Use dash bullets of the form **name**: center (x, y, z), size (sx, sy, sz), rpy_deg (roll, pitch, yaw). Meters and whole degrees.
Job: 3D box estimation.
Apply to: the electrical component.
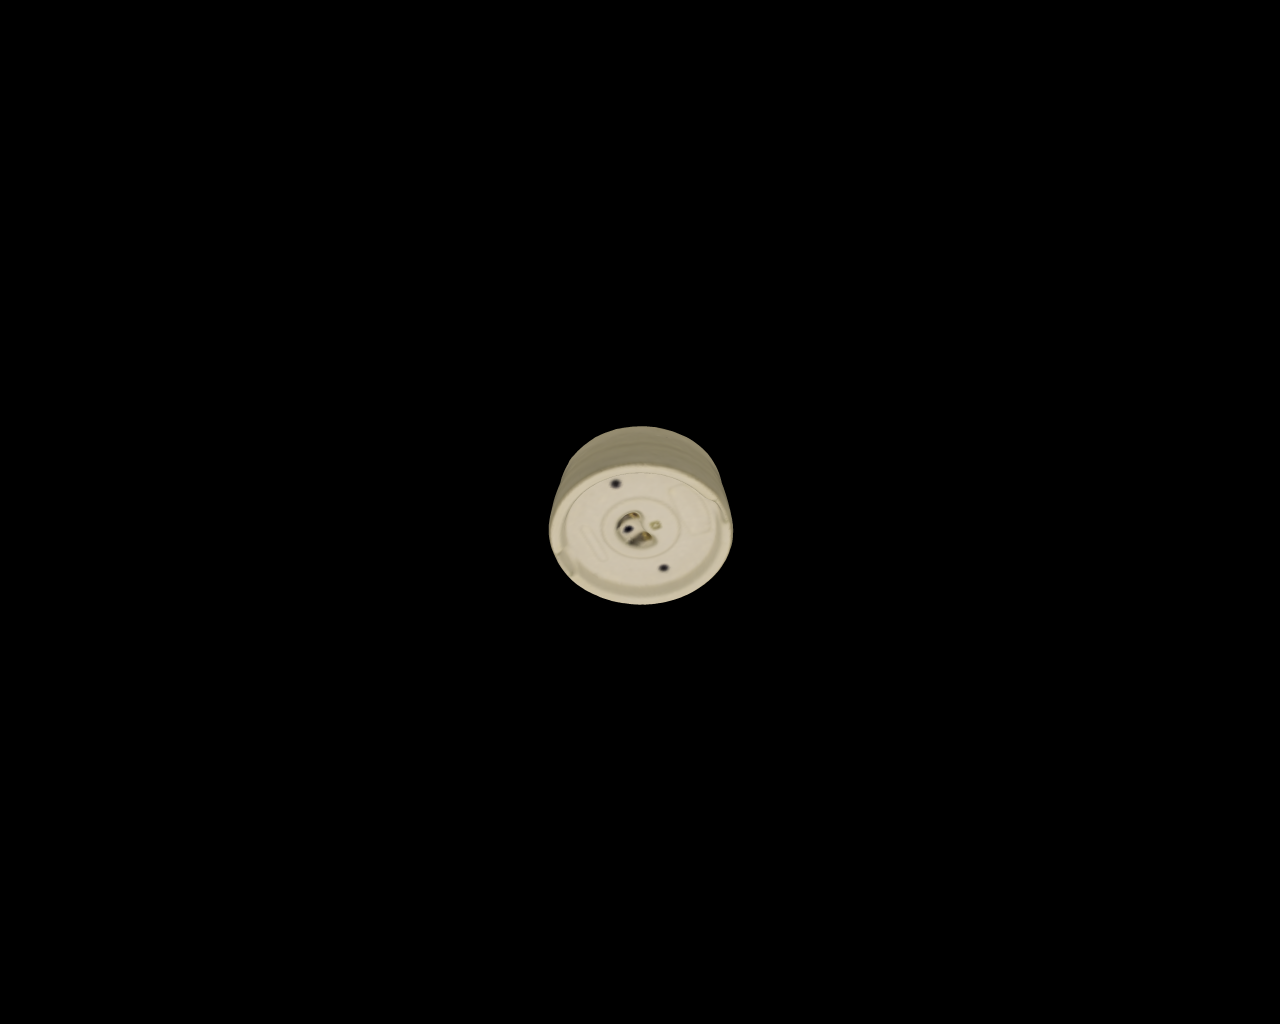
- **electrical component**: center (0.001, -0.003, 0.650), size (0.108, 0.108, 0.060), rpy_deg (0, 38, 0)
